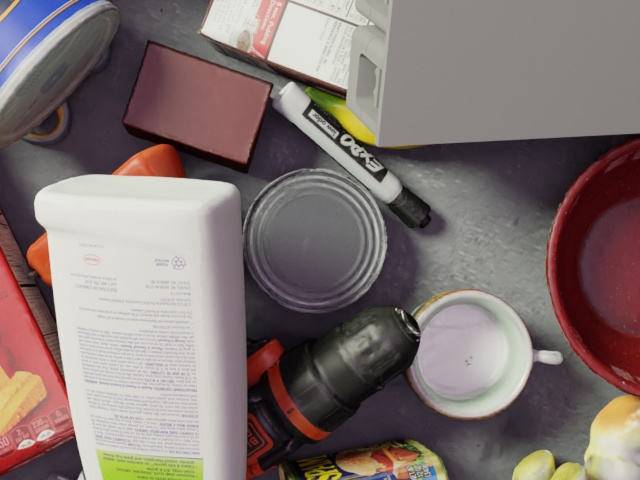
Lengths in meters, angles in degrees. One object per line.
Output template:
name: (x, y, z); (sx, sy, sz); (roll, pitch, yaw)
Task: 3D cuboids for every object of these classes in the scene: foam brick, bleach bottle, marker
foam brick: (-0.071, -0.077, 0.628); (0.078, 0.053, 0.051); (19, 87, -5)
bleach bottle: (-0.089, 0.095, 0.558); (0.103, 0.068, 0.251); (4, 105, 15)
marker: (0.022, -0.048, 0.640); (0.121, 0.020, 0.020); (41, 85, -16)

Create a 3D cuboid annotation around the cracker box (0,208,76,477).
cracker box: (-0.245, 0.046, 0.601); (0.164, 0.072, 0.214); (-26, 90, -6)

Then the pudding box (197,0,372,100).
pudding box: (-0.004, -0.139, 0.624); (0.113, 0.039, 0.090); (22, 92, 11)

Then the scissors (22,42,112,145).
scissors: (-0.205, -0.149, 0.637); (0.096, 0.016, 0.202); (-37, 92, -6)

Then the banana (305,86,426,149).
banana: (0.091, -0.106, 0.638); (0.198, 0.037, 0.069); (-29, 109, 5)

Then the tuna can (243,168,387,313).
tuna can: (-0.004, 0.001, 0.641); (0.086, 0.034, 0.086); (0, 89, -5)

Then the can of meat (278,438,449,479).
can of meat: (0.025, 0.150, 0.607); (0.084, 0.102, 0.057); (-10, 90, -8)

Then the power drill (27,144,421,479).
power drill: (-0.060, 0.041, 0.601); (0.185, 0.057, 0.187); (-37, 88, 17)

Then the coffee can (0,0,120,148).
coffee can: (-0.194, -0.133, 0.577); (0.140, 0.103, 0.103); (42, 85, -3)

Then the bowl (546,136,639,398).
bowl: (0.209, 0.016, 0.648); (0.162, 0.055, 0.162); (0, 89, -5)
